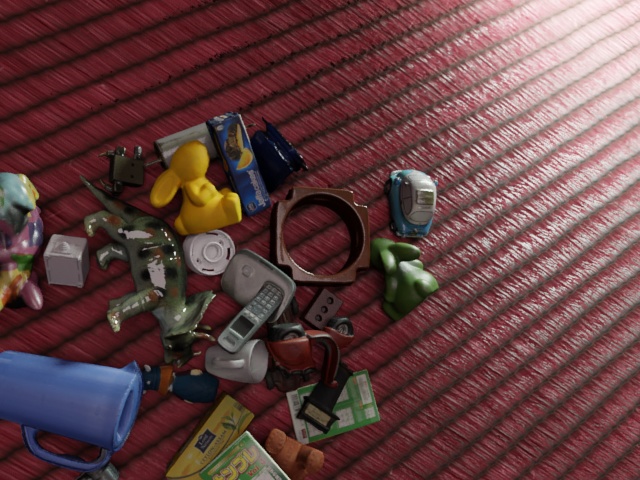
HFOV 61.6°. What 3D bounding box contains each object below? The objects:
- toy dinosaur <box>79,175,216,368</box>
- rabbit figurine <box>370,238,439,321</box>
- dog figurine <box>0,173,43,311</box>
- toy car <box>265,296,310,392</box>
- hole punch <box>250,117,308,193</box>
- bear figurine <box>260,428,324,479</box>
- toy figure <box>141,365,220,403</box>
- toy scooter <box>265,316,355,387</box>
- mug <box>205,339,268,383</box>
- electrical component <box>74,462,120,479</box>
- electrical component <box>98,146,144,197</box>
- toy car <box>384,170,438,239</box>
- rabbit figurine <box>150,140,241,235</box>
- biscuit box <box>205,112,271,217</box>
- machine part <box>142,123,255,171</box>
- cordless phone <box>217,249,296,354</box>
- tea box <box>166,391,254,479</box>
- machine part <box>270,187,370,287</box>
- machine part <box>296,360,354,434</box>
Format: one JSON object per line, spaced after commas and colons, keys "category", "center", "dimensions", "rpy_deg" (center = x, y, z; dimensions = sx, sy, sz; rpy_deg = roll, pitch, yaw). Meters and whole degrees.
{"category": "toy dinosaur", "center": [-0.316, 0.042, 1.003], "dimensions": [0.192, 0.131, 0.404], "rpy_deg": [-14, 82, -20]}
{"category": "rabbit figurine", "center": [0.156, 0.066, 1.129], "dimensions": [0.121, 0.159, 0.170], "rpy_deg": [-36, 75, -9]}
{"category": "dog figurine", "center": [-0.536, 0.018, 0.926], "dimensions": [0.108, 0.191, 0.219], "rpy_deg": [-7, 66, -23]}
{"category": "toy car", "center": [-0.076, 0.202, 1.076], "dimensions": [0.089, 0.053, 0.202], "rpy_deg": [-6, 82, -13]}
{"category": "hole punch", "center": [-0.102, -0.169, 1.115], "dimensions": [0.092, 0.116, 0.142], "rpy_deg": [-39, 90, -11]}
{"category": "bear figurine", "center": [-0.094, 0.454, 0.982], "dimensions": [0.120, 0.132, 0.196], "rpy_deg": [32, 67, -5]}
{"category": "toy figure", "center": [-0.269, 0.269, 1.007], "dimensions": [0.154, 0.058, 0.064], "rpy_deg": [14, 70, -7]}
{"category": "toy scooter", "center": [-0.015, 0.222, 1.031], "dimensions": [0.184, 0.075, 0.135], "rpy_deg": [-3, 90, -23]}
{"category": "mug", "center": [-0.167, 0.230, 1.011], "dimensions": [0.107, 0.109, 0.080], "rpy_deg": [-4, 89, 21]}
{"category": "electrical component", "center": [-0.405, 0.435, 0.905], "dimensions": [0.134, 0.115, 0.058], "rpy_deg": [-39, 93, -17]}
{"category": "electrical component", "center": [-0.393, -0.138, 1.063], "dimensions": [0.078, 0.045, 0.102], "rpy_deg": [1, 80, -44]}
{"category": "toy car", "center": [0.208, -0.087, 1.186], "dimensions": [0.109, 0.103, 0.161], "rpy_deg": [4, 76, -14]}
{"category": "rabbit figurine", "center": [-0.245, -0.104, 1.041], "dimensions": [0.162, 0.122, 0.173], "rpy_deg": [-12, 112, -5]}
{"category": "biscuit box", "center": [-0.160, -0.149, 1.072], "dimensions": [0.059, 0.063, 0.202], "rpy_deg": [-27, 117, -17]}
{"category": "machine part", "center": [-0.246, -0.194, 1.096], "dimensions": [0.243, 0.079, 0.079], "rpy_deg": [-26, 87, -18]}
{"category": "cordless phone", "center": [-0.149, 0.120, 1.020], "dimensions": [0.147, 0.088, 0.184], "rpy_deg": [33, 59, 17]}
{"category": "tea box", "center": [-0.202, 0.367, 0.984], "dimensions": [0.068, 0.098, 0.169], "rpy_deg": [40, 73, -5]}
{"category": "machine part", "center": [-0.002, -0.003, 1.120], "dimensions": [0.201, 0.087, 0.201], "rpy_deg": [2, 80, -15]}
{"category": "machine part", "center": [0.017, 0.308, 1.073], "dimensions": [0.084, 0.039, 0.139], "rpy_deg": [28, 73, 3]}
